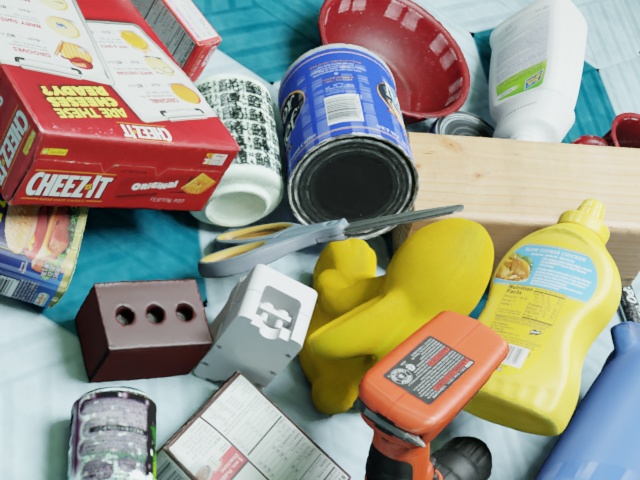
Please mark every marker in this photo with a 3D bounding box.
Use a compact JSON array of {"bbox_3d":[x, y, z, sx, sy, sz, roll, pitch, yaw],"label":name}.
[{"bbox_3d":[0.289,0.049,1.016,0.020,0.020,0.121,6,55,-28],"label":"marker"}]

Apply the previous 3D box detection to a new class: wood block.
[{"bbox_3d":[0.170,-0.023,0.905,0.206,0.091,0.090,4,54,-6],"label":"wood block"}]

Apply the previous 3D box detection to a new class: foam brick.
[{"bbox_3d":[-0.121,0.062,0.736,0.078,0.051,0.053,-2,59,-32],"label":"foam brick"}]

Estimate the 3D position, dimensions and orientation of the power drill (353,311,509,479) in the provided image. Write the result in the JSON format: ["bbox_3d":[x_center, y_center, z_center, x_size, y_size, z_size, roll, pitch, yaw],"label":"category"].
[{"bbox_3d":[0.072,0.141,0.703,0.057,0.188,0.184,27,40,27],"label":"power drill"}]

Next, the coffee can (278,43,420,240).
[{"bbox_3d":[0.020,-0.081,0.869,0.102,0.103,0.140,18,35,-19],"label":"coffee can"}]

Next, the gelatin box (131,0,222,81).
[{"bbox_3d":[-0.129,-0.172,0.888,0.030,0.073,0.089,-28,74,-44],"label":"gelatin box"}]

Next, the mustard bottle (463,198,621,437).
[{"bbox_3d":[0.171,0.048,0.801,0.191,0.096,0.058,-60,137,-22],"label":"mustard bottle"}]

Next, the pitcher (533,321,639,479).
[{"bbox_3d":[0.242,0.178,0.791,0.149,0.145,0.242,21,29,25],"label":"pitcher"}]

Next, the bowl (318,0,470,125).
[{"bbox_3d":[0.060,-0.163,1.008,0.162,0.055,0.162,16,51,-21],"label":"bowl"}]

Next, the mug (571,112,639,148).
[{"bbox_3d":[0.293,-0.070,1.062,0.117,0.082,0.093,16,51,-21],"label":"mug"}]

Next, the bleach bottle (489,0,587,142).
[{"bbox_3d":[0.201,-0.142,1.027,0.068,0.103,0.250,45,38,-20],"label":"bleach bottle"}]

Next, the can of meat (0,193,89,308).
[{"bbox_3d":[-0.209,-0.010,0.734,0.083,0.058,0.102,20,49,-20],"label":"can of meat"}]

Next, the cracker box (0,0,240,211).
[{"bbox_3d":[-0.182,-0.113,0.770,0.163,0.072,0.214,0,43,-45],"label":"cracker box"}]

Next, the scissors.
[{"bbox_3d":[-0.005,0.001,0.766,0.096,0.202,0.016,-35,113,-50],"label":"scissors"}]

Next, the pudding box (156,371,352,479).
[{"bbox_3d":[-0.047,0.158,0.721,0.113,0.039,0.089,44,45,2],"label":"pudding box"}]

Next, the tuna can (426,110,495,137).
[{"bbox_3d":[0.136,-0.081,1.008,0.086,0.034,0.086,16,51,-21],"label":"tuna can"}]
